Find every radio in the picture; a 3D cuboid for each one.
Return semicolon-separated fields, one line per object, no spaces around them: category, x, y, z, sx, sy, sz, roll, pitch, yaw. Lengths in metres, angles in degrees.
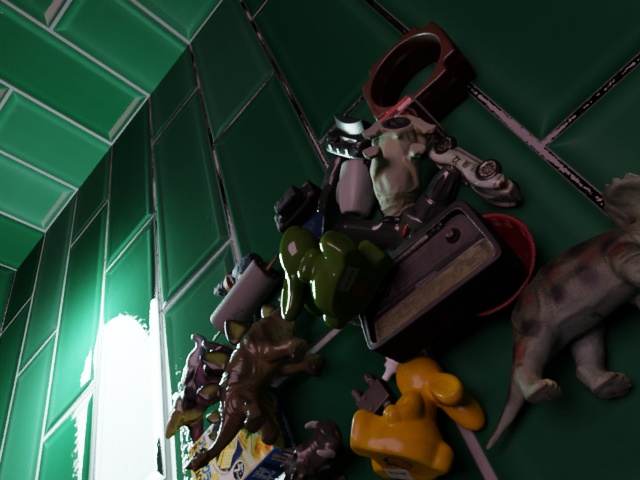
radio;0.158;0.058;0.762;0.229;0.073;0.131;-41;39;21

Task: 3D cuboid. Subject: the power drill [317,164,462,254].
power drill;0.101;-0.033;0.858;0.086;0.207;0.231;-74;-8;-57

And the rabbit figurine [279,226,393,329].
rabbit figurine;0.003;0.047;0.807;0.170;0.121;0.159;33;113;44

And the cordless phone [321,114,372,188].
cordless phone;0.059;-0.168;1.156;0.147;0.088;0.184;30;100;54

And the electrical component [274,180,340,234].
electrical component;-0.028;-0.054;1.112;0.115;0.134;0.058;-49;36;16

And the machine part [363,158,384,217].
machine part;0.125;-0.104;1.004;0.084;0.039;0.139;-30;76;21

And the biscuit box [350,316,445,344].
biscuit box;0.115;0.118;0.883;0.203;0.059;0.063;3;66;51

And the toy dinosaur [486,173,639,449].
toy dinosaur;0.316;0.071;0.643;0.405;0.131;0.192;-44;26;26

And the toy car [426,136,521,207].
toy car;0.248;-0.112;0.879;0.056;0.073;0.202;-49;37;7

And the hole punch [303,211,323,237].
hole punch;-0.002;-0.003;1.039;0.142;0.092;0.116;-43;-4;16

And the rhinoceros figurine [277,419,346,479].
rhinoceros figurine;-0.023;0.355;0.833;0.190;0.112;0.073;-56;33;18

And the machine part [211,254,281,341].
machine part;-0.165;0.129;1.190;0.243;0.079;0.079;-51;37;9

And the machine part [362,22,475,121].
machine part;0.194;-0.318;1.082;0.201;0.087;0.202;-40;41;24

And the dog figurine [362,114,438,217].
dog figurine;0.142;-0.104;0.938;0.121;0.190;0.172;7;42;23

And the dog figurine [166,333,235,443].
dog figurine;-0.237;0.320;1.120;0.192;0.108;0.219;7;75;49

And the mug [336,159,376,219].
mug;0.068;-0.096;1.079;0.110;0.080;0.107;-11;63;46

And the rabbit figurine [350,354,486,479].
rabbit figurine;0.135;0.229;0.742;0.162;0.121;0.173;-21;31;36

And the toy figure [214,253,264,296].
toy figure;-0.194;0.091;1.268;0.154;0.064;0.058;-43;76;28

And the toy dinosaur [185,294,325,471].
toy dinosaur;-0.101;0.205;0.980;0.199;0.104;0.471;10;46;33

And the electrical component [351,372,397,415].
electrical component;0.087;0.256;0.849;0.063;0.021;0.094;-53;38;8
